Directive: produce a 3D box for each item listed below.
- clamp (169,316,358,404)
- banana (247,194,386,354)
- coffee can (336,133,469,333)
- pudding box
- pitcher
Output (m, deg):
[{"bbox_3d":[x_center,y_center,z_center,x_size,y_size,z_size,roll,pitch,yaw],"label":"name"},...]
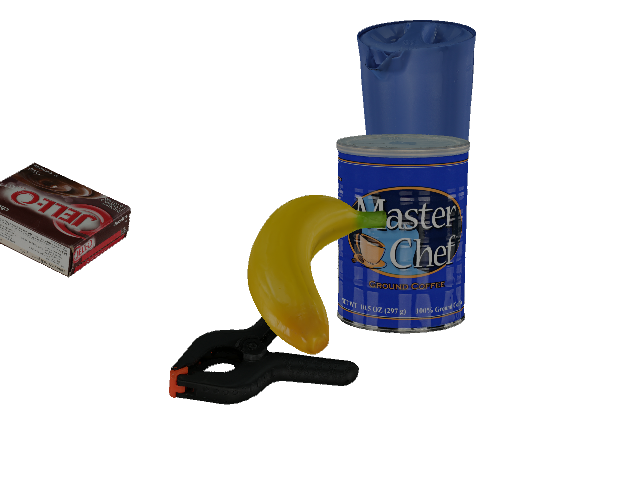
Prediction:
[{"bbox_3d":[-0.062,0.100,0.987,0.171,0.039,0.120,-7,36,-21],"label":"clamp"},{"bbox_3d":[-0.009,0.010,0.647,0.070,0.037,0.197,3,24,13],"label":"banana"},{"bbox_3d":[0.064,-0.009,0.835,0.103,0.140,0.103,0,11,0],"label":"coffee can"},{"bbox_3d":[-0.243,-0.020,0.961,0.113,0.039,0.089,22,31,16],"label":"pudding box"},{"bbox_3d":[0.120,-0.132,1.249,0.149,0.243,0.145,-5,25,-4],"label":"pitcher"}]
